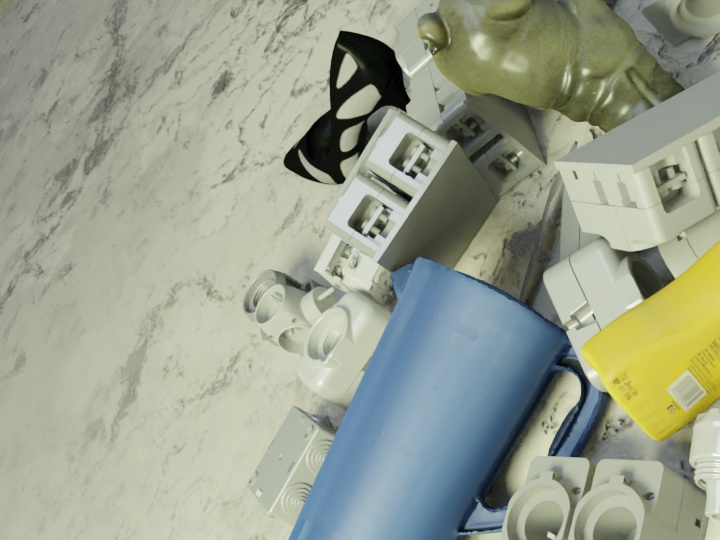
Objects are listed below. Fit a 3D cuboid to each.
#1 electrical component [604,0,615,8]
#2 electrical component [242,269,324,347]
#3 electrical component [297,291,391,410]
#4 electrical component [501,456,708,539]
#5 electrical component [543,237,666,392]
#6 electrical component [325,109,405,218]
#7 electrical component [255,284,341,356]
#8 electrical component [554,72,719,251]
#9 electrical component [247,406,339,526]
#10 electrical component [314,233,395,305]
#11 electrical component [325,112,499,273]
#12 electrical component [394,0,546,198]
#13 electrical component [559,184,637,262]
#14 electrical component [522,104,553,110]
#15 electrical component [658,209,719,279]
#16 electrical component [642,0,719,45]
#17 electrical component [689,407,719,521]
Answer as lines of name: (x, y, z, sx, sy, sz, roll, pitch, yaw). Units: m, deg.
electrical component: (0.198, -0.257, 0.969, 0.043, 0.062, 0.043, -34, 39, 32)
electrical component: (-0.082, 0.035, 1.095, 0.078, 0.057, 0.058, -45, 34, 18)
electrical component: (-0.010, 0.071, 0.964, 0.095, 0.059, 0.054, -56, 32, 2)
electrical component: (0.133, 0.209, 0.648, 0.105, 0.060, 0.186, -9, 55, 50)
electrical component: (0.176, 0.028, 0.733, 0.059, 0.054, 0.095, -36, 61, 30)
electrical component: (0.030, -0.086, 1.046, 0.121, 0.063, 0.079, -59, 32, -3)
electrical component: (-0.045, 0.042, 1.021, 0.079, 0.077, 0.044, -35, 37, 30)
electrical component: (0.221, -0.075, 0.709, 0.150, 0.061, 0.089, -29, 16, -16)
electrical component: (-0.049, 0.170, 0.923, 0.099, 0.048, 0.100, -60, 19, -5)
electrical component: (0.000, 0.000, 1.001, 0.064, 0.081, 0.042, 22, 80, 28)
electrical component: (0.044, -0.049, 0.879, 0.060, 0.186, 0.105, 34, 91, 19)
electrical component: (0.095, -0.162, 0.983, 0.060, 0.105, 0.186, -39, 36, 27)
electrical component: (0.193, -0.037, 0.797, 0.076, 0.047, 0.083, -24, 44, 41)
electrical component: (0.167, -0.193, 0.947, 0.108, 0.060, 0.108, -12, 64, 26)
electrical component: (0.233, -0.010, 0.712, 0.047, 0.055, 0.055, -36, 37, 23)
electrical component: (0.273, -0.223, 0.850, 0.089, 0.050, 0.055, -23, 44, 42)
electrical component: (0.216, 0.116, 0.634, 0.043, 0.043, 0.062, -13, 53, 48)
